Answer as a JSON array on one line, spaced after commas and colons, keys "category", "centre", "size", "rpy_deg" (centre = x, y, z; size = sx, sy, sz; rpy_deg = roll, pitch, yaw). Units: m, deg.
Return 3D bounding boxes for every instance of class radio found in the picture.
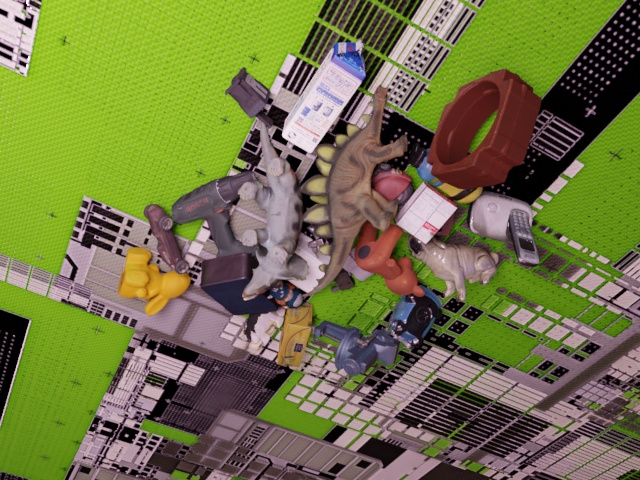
[{"category": "radio", "centre": [-0.197, 0.116, 1.340], "size": [0.131, 0.073, 0.229], "rpy_deg": [-9, 150, 12]}]

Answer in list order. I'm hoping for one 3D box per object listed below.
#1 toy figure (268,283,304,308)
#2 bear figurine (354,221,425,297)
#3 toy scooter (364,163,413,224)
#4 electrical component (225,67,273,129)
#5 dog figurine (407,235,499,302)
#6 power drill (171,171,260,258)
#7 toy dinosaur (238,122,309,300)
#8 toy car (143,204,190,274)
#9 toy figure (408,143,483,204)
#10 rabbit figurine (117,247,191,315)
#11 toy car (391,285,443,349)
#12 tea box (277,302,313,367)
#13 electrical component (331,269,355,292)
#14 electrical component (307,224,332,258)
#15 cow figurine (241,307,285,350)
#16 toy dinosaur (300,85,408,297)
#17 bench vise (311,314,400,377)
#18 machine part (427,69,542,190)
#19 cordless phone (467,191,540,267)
[{"category": "toy figure", "centre": [-0.084, 0.138, 1.372], "size": [0.058, 0.064, 0.154], "rpy_deg": [-4, 164, 16]}, {"category": "bear figurine", "centre": [0.177, 0.051, 1.281], "size": [0.195, 0.120, 0.132], "rpy_deg": [29, 82, -34]}, {"category": "toy scooter", "centre": [0.107, -0.115, 1.195], "size": [0.184, 0.075, 0.135], "rpy_deg": [-31, 116, 28]}, {"category": "electrical component", "centre": [-0.129, -0.280, 1.078], "size": [0.119, 0.075, 0.048], "rpy_deg": [41, 120, -20]}, {"category": "dog figurine", "centre": [0.320, 0.027, 1.289], "size": [0.172, 0.121, 0.190], "rpy_deg": [-37, 99, -18]}, {"category": "power drill", "centre": [-0.217, -0.048, 1.261], "size": [0.232, 0.086, 0.207], "rpy_deg": [-14, 130, 16]}, {"category": "toy dinosaur", "centre": [-0.089, -0.060, 1.194], "size": [0.131, 0.192, 0.404], "rpy_deg": [5, 88, 16]}, {"category": "toy car", "centre": [-0.374, 0.003, 1.301], "size": [0.089, 0.053, 0.201], "rpy_deg": [29, 140, 37]}, {"category": "toy figure", "centre": [0.272, -0.143, 1.159], "size": [0.180, 0.082, 0.089], "rpy_deg": [20, 138, -18]}, {"category": "rabbit figurine", "centre": [-0.425, 0.117, 1.383], "size": [0.173, 0.122, 0.162], "rpy_deg": [6, 124, -26]}, {"category": "toy car", "centre": [0.239, 0.201, 1.407], "size": [0.109, 0.161, 0.103], "rpy_deg": [36, 165, -15]}, {"category": "tea box", "centre": [-0.070, 0.258, 1.480], "size": [0.068, 0.098, 0.169], "rpy_deg": [12, 126, -6]}, {"category": "electrical component", "centre": [0.063, 0.104, 1.398], "size": [0.094, 0.021, 0.063], "rpy_deg": [-22, 124, 18]}, {"category": "electrical component", "centre": [-0.003, -0.005, 1.275], "size": [0.045, 0.102, 0.078], "rpy_deg": [-29, 98, 16]}, {"category": "cow figurine", "centre": [-0.173, 0.237, 1.487], "size": [0.098, 0.068, 0.167], "rpy_deg": [31, 120, -12]}, {"category": "toy dinosaur", "centre": [0.064, -0.087, 1.122], "size": [0.199, 0.105, 0.470], "rpy_deg": [14, 100, 16]}, {"category": "bench vise", "centre": [0.086, 0.270, 1.455], "size": [0.241, 0.223, 0.128], "rpy_deg": [20, 128, 26]}, {"category": "machine part", "centre": [0.305, -0.202, 1.014], "size": [0.087, 0.201, 0.201], "rpy_deg": [23, 170, -20]}, {"category": "cordless phone", "centre": [0.404, -0.015, 1.184], "size": [0.147, 0.184, 0.088], "rpy_deg": [14, 132, -8]}]
